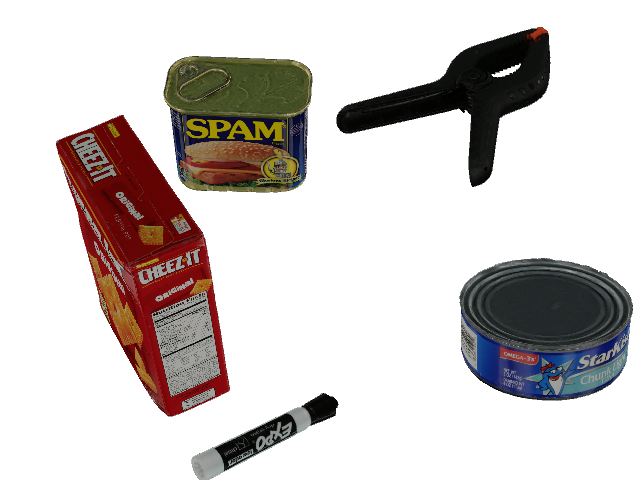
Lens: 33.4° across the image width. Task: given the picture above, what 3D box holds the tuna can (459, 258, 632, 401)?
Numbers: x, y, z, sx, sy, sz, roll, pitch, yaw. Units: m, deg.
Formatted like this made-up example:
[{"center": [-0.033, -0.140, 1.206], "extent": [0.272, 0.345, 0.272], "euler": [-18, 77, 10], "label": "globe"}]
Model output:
[{"center": [0.114, 0.044, 0.546], "extent": [0.086, 0.034, 0.086], "euler": [-3, 28, 2], "label": "tuna can"}]

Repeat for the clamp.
[{"center": [0.141, -0.124, 0.938], "extent": [0.209, 0.036, 0.165], "euler": [-33, 44, -22], "label": "clamp"}]

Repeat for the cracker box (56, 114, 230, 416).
[{"center": [-0.152, 0.027, 0.922], "extent": [0.072, 0.214, 0.164], "euler": [-24, 51, -18], "label": "cracker box"}]

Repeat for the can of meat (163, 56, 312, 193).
[{"center": [-0.057, -0.081, 0.769], "extent": [0.102, 0.057, 0.084], "euler": [2, -40, 1], "label": "can of meat"}]

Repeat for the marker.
[{"center": [-0.036, 0.138, 0.760], "extent": [0.120, 0.020, 0.020], "euler": [-21, 12, -33], "label": "marker"}]
